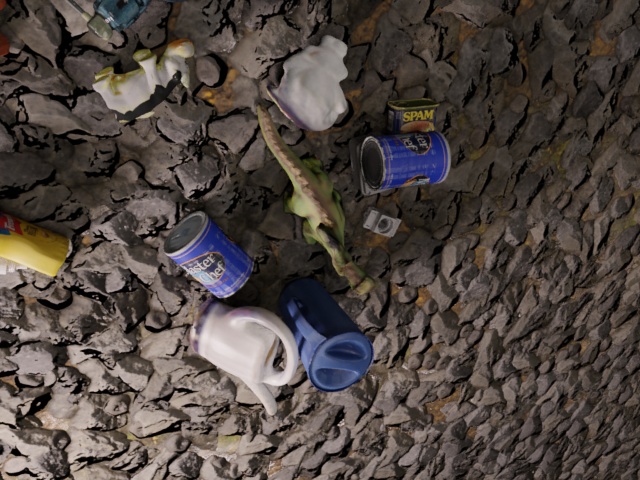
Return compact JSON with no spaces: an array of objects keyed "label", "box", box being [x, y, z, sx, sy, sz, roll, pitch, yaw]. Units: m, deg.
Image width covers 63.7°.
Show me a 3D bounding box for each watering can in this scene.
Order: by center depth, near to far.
[{"label":"watering can","box":[-0.156,0.238,1.044,0.225,0.106,0.339,24,135,10]}]

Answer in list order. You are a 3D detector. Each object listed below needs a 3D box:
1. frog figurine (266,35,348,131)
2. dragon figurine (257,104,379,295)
[{"label":"frog figurine","box":[-0.002,-0.278,0.914,0.136,0.124,0.158,43,105,-13]},{"label":"dragon figurine","box":[0.003,-0.048,0.951,0.122,0.247,0.403,-34,124,1]}]
